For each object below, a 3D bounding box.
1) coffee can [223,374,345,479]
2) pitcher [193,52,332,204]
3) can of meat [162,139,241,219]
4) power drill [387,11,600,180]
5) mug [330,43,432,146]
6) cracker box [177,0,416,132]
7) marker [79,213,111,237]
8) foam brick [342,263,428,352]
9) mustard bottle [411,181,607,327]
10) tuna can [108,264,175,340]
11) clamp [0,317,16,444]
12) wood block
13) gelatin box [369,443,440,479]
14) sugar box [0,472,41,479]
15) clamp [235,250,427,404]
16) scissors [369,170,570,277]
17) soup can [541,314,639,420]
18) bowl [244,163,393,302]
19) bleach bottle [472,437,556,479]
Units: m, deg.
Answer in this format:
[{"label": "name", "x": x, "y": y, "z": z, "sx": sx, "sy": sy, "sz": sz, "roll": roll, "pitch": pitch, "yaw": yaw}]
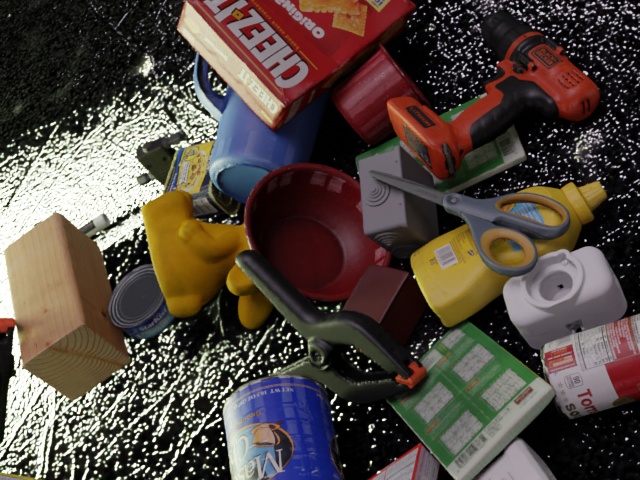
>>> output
[{"label": "coffee can", "x": -0.031, "y": 0.208, "z": 0.967, "sx": 0.103, "sy": 0.102, "sz": 0.140, "roll": -27, "pitch": 45, "yaw": 15}, {"label": "pitcher", "x": -0.063, "y": -0.168, "z": 1.261, "sx": 0.149, "sy": 0.145, "sz": 0.242, "roll": -5, "pitch": 58, "yaw": 29}, {"label": "can of meat", "x": -0.138, "y": -0.074, "z": 1.298, "sx": 0.084, "sy": 0.057, "sz": 0.102, "roll": -10, "pitch": 52, "yaw": 32}, {"label": "power drill", "x": 0.168, "y": -0.156, "z": 1.115, "sx": 0.187, "sy": 0.057, "sz": 0.185, "roll": -30, "pitch": 46, "yaw": -6}, {"label": "mug", "x": 0.065, "y": -0.163, "z": 1.209, "sx": 0.081, "sy": 0.093, "sz": 0.117, "roll": -38, "pitch": 13, "yaw": 11}, {"label": "cracker box", "x": -0.024, "y": -0.250, "z": 1.194, "sx": 0.213, "sy": 0.072, "sz": 0.164, "roll": -40, "pitch": 84, "yaw": -25}, {"label": "marker", "x": -0.328, "y": 0.003, "z": 1.399, "sx": 0.121, "sy": 0.020, "sz": 0.020, "roll": -31, "pitch": 45, "yaw": 11}, {"label": "foam brick", "x": 0.061, "y": 0.071, "z": 1.047, "sx": 0.053, "sy": 0.051, "sz": 0.078, "roll": 16, "pitch": 67, "yaw": 43}, {"label": "mustard bottle", "x": 0.182, "y": 0.001, "z": 1.009, "sx": 0.192, "sy": 0.058, "sz": 0.096, "roll": -32, "pitch": 31, "yaw": 11}, {"label": "tuna can", "x": -0.203, "y": 0.073, "z": 1.245, "sx": 0.086, "sy": 0.033, "sz": 0.086, "roll": -19, "pitch": 48, "yaw": 23}, {"label": "clamp", "x": -0.377, "y": 0.144, "z": 1.253, "sx": 0.120, "sy": 0.039, "sz": 0.172, "roll": -118, "pitch": 38, "yaw": -47}, {"label": "wood block", "x": -0.305, "y": 0.075, "z": 1.275, "sx": 0.090, "sy": 0.090, "sz": 0.206, "roll": -35, "pitch": 44, "yaw": 7}, {"label": "gelatin box", "x": 0.063, "y": 0.222, "z": 0.904, "sx": 0.073, "sy": 0.030, "sz": 0.089, "roll": -41, "pitch": 8, "yaw": 22}, {"label": "sugar box", "x": -0.240, "y": 0.281, "z": 1.012, "sx": 0.048, "sy": 0.176, "sz": 0.093, "roll": -49, "pitch": 32, "yaw": 37}, {"label": "clamp", "x": 0.002, "y": 0.094, "z": 1.014, "sx": 0.210, "sy": 0.164, "sz": 0.036, "roll": 7, "pitch": 27, "yaw": 35}, {"label": "scissors", "x": 0.125, "y": -0.017, "z": 0.979, "sx": 0.202, "sy": 0.016, "sz": 0.096, "roll": 8, "pitch": 57, "yaw": 23}, {"label": "soup can", "x": 0.242, "y": 0.103, "z": 0.882, "sx": 0.102, "sy": 0.068, "sz": 0.068, "roll": -21, "pitch": 47, "yaw": 21}, {"label": "bowl", "x": -0.007, "y": 0.001, "z": 1.110, "sx": 0.055, "sy": 0.162, "sz": 0.162, "roll": 123, "pitch": 161, "yaw": -56}, {"label": "bleach bottle", "x": 0.093, "y": 0.275, "z": 0.859, "sx": 0.251, "sy": 0.068, "sz": 0.103, "roll": -39, "pitch": 41, "yaw": 7}]
